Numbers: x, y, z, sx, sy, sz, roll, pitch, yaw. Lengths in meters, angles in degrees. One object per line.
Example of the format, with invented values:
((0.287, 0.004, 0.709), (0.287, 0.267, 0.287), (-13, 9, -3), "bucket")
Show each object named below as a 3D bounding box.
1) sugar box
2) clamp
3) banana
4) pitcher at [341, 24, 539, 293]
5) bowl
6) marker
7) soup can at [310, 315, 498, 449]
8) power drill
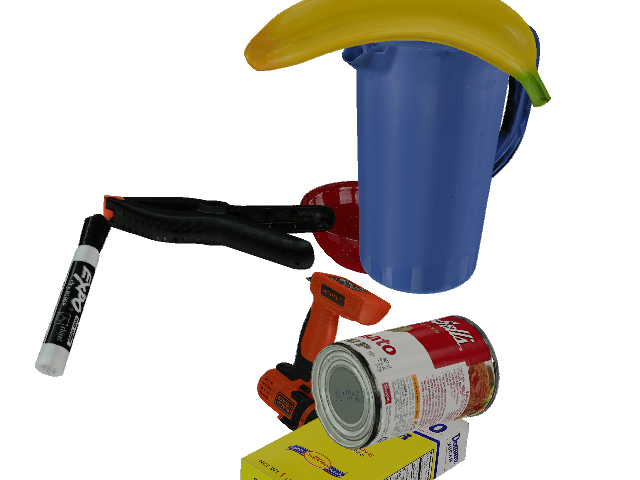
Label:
((0.030, 0.176, 0.861), (0.093, 0.048, 0.175), (24, 35, 38), "sugar box")
((-0.091, -0.013, 0.938), (0.210, 0.036, 0.164), (5, 13, -1), "clamp")
((0.053, -0.129, 0.659), (0.197, 0.069, 0.037), (5, -18, -10), "banana")
((0.101, -0.082, 0.931), (0.149, 0.243, 0.144), (9, 31, 13), "pitcher")
((0.057, -0.008, 1.121), (0.162, 0.055, 0.162), (5, 26, -2), "bowl")
((-0.166, 0.034, 0.722), (0.020, 0.121, 0.020), (8, -32, 5), "marker")
((0.053, 0.089, 0.676), (0.102, 0.068, 0.069), (-9, 5, -36), "soup can")
((0.013, 0.144, 1.242), (0.057, 0.188, 0.185), (15, 10, -44), "power drill")
